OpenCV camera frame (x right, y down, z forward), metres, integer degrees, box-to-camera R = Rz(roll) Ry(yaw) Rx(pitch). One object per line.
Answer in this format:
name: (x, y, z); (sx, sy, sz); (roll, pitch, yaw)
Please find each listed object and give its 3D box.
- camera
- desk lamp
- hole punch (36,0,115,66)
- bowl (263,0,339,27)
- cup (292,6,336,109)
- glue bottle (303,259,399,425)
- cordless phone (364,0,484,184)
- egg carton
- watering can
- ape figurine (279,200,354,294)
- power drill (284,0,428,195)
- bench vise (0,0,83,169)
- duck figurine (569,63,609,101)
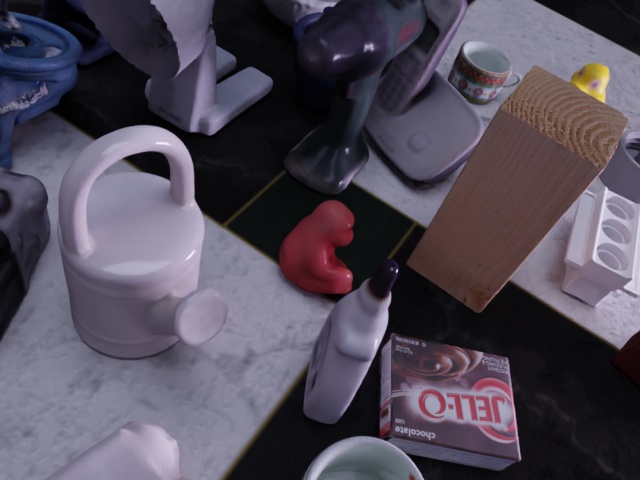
camera: (-0.293, 0.002, 0.423); (0.137, 0.101, 0.143); (12, 50, -7)
desk lamp: (-0.130, -0.215, 0.570); (0.118, 0.213, 0.203); (33, 51, 11)
hole punch: (-0.272, -0.271, 0.652); (0.108, 0.091, 0.101); (34, 51, 11)
bowl: (-0.015, -0.338, 0.794); (0.167, 0.074, 0.167); (8, 51, -10)
cup: (0.005, -0.216, 0.690); (0.092, 0.095, 0.117); (6, 51, -12)
glue bottle: (0.025, 0.069, 0.419); (0.037, 0.173, 0.078); (16, 50, -4)
cordless phone: (0.127, -0.168, 0.629); (0.094, 0.185, 0.147); (-22, 61, -30)
egg carton: (-0.137, 0.188, 0.344); (0.107, 0.069, 0.151); (43, 53, 18)
watering can: (-0.128, 0.002, 0.412); (0.172, 0.194, 0.101); (30, 50, 8)
ape figurine: (0.005, 0.002, 0.519); (0.076, 0.092, 0.078); (13, 50, -6)
power drill: (0.029, -0.149, 0.570); (0.075, 0.208, 0.230); (30, 50, 9)
bench vise: (-0.276, -0.164, 0.482); (0.121, 0.219, 0.207); (8, 51, -10)
duck figurine: (0.369, -0.207, 0.799); (0.105, 0.086, 0.077); (-22, 61, -30)
